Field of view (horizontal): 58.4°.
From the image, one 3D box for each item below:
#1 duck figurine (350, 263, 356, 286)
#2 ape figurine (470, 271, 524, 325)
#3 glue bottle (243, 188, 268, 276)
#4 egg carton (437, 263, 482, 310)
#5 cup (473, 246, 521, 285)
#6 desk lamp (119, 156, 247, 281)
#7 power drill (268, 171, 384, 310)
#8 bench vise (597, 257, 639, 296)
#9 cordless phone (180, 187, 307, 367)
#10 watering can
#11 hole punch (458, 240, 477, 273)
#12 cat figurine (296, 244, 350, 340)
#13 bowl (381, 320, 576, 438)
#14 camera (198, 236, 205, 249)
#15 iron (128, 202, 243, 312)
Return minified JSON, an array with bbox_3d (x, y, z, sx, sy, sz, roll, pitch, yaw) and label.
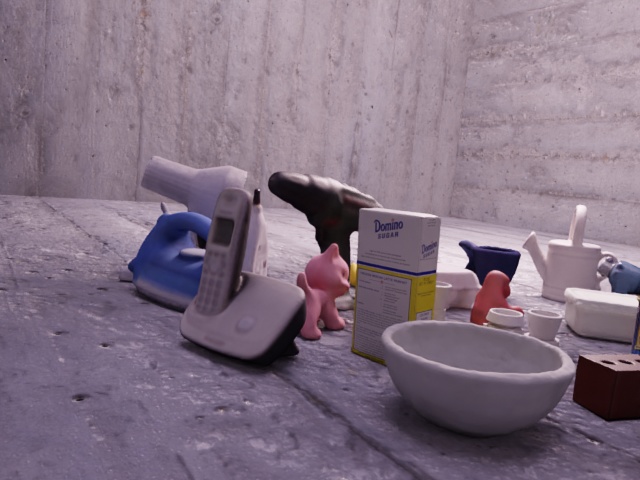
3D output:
[{"bbox_3d":[0.107,0.049,1.106,0.104,0.086,0.077,5,7,0],"label":"duck figurine"},{"bbox_3d":[0.259,0.091,0.845,0.076,0.092,0.077,3,7,-20],"label":"ape figurine"},{"bbox_3d":[-0.116,-0.005,1.017,0.037,0.173,0.078,7,7,17],"label":"glue bottle"},{"bbox_3d":[0.198,0.079,0.995,0.151,0.069,0.107,1,8,-29],"label":"egg carton"},{"bbox_3d":[0.348,0.062,1.148,0.091,0.095,0.118,7,7,13],"label":"cup"},{"bbox_3d":[-0.235,-0.034,0.999,0.203,0.213,0.117,4,7,-12],"label":"desk lamp"},{"bbox_3d":[0.008,0.003,0.896,0.230,0.208,0.075,-1,9,-43],"label":"power drill"},{"bbox_3d":[0.601,0.042,0.987,0.207,0.220,0.122,7,7,16],"label":"bench vise"},{"bbox_3d":[-0.082,0.037,0.641,0.147,0.185,0.094,10,8,35],"label":"cordless phone"},{"bbox_3d":[0.505,0.025,1.160,0.173,0.194,0.101,5,7,-1],"label":"watering can"},{"bbox_3d":[0.363,0.049,1.286,0.101,0.091,0.108,4,7,-8],"label":"hole punch"},{"bbox_3d":[-0.001,0.062,0.777,0.067,0.118,0.128,9,8,26],"label":"cat figurine"},{"bbox_3d":[0.134,0.128,0.512,0.167,0.075,0.167,5,7,0],"label":"bowl"},{"bbox_3d":[-0.190,0.012,1.124,0.143,0.101,0.137,7,7,15],"label":"camera"},{"bbox_3d":[-0.178,0.025,0.849,0.257,0.141,0.119,11,9,42],"label":"iron"}]
